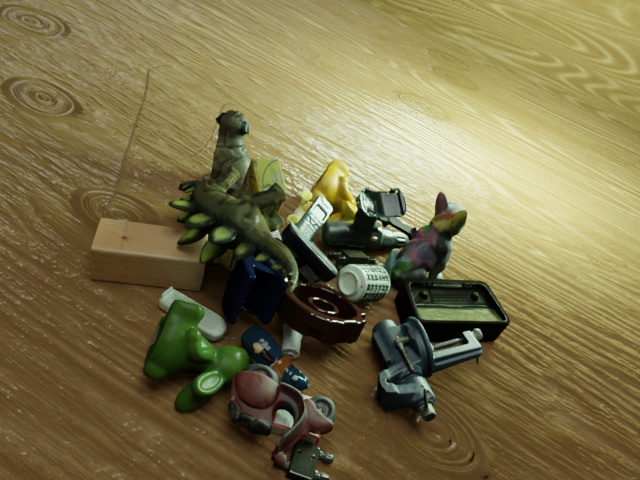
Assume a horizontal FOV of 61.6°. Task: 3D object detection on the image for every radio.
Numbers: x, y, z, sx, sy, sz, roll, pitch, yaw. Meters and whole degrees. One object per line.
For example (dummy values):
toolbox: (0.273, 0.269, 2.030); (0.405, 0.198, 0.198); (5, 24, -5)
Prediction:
radio: (0.287, 0.153, 1.188); (0.229, 0.073, 0.131); (4, 42, -19)

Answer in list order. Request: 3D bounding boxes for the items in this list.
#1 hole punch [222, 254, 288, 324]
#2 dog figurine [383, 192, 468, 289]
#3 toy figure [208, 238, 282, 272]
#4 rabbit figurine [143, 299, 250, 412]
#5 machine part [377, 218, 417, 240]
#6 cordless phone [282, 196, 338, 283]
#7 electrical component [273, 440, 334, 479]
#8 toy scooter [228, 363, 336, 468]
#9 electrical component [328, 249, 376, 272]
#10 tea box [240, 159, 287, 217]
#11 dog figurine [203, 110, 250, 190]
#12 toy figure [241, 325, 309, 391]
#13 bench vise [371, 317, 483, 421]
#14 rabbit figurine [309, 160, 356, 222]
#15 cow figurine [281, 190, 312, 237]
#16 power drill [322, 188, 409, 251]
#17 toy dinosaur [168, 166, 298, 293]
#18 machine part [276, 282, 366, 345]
hole punch: (-0.139, 0.089, 1.009); (0.092, 0.142, 0.116); (4, 26, -45)
dog figurine: (0.252, 0.001, 1.236); (0.191, 0.219, 0.109); (-18, 49, -38)
toy figure: (-0.160, 0.039, 1.124); (0.180, 0.082, 0.089); (26, 5, 19)
rabbit figurine: (-0.198, 0.199, 0.906); (0.170, 0.121, 0.159); (25, 41, -18)
machine part: (0.190, -0.042, 1.366); (0.139, 0.039, 0.084); (32, 22, -16)
cordless phone: (-0.002, -0.003, 1.170); (0.146, 0.089, 0.184); (46, 45, -11)
electrical component: (-0.026, 0.356, 0.866); (0.094, 0.021, 0.063); (19, 39, 0)
toy scooter: (-0.073, 0.280, 0.848); (0.184, 0.075, 0.135); (23, 41, 9)
electrical component: (0.076, 0.052, 1.242); (0.102, 0.045, 0.078); (2, 14, -25)
tea box: (-0.135, -0.092, 1.204); (0.068, 0.169, 0.098); (-1, 60, -25)
dog figurine: (-0.194, -0.195, 1.293); (0.172, 0.190, 0.121); (36, 42, 16)
toy figure: (-0.081, 0.220, 0.970); (0.155, 0.057, 0.064); (42, 29, 27)
bench vise: (0.212, 0.228, 1.024); (0.241, 0.128, 0.224); (-13, 31, -12)
rabbit figurine: (0.062, -0.096, 1.349); (0.173, 0.122, 0.162); (36, 26, -14)
cow figurine: (-0.048, -0.025, 1.250); (0.068, 0.098, 0.167); (25, 58, 1)
power drill: (0.129, -0.040, 1.244); (0.232, 0.207, 0.086); (0, 68, -14)
toy dinosaur: (-0.160, -0.032, 1.020); (0.198, 0.104, 0.472); (-31, 39, -32)
machine part: (0.000, 0.141, 1.044); (0.179, 0.056, 0.179); (21, 13, -5)
